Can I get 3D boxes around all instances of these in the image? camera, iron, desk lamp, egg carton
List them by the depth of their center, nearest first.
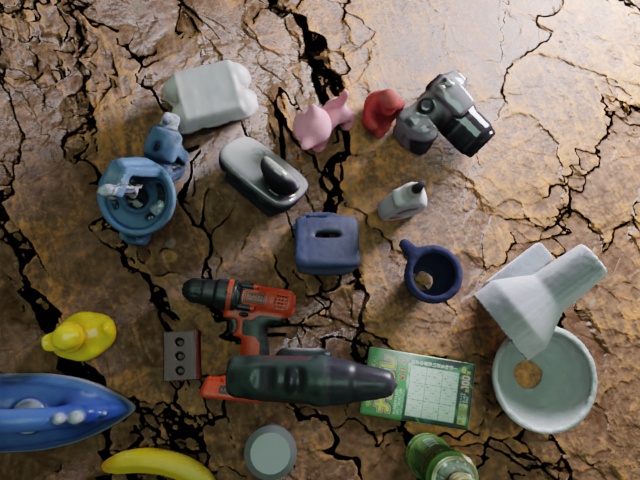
[{"bbox_3d":[-0.417,0.256,0.836,0.258,0.141,0.119,-2,81,-3],"label":"iron"},{"bbox_3d":[0.323,0.080,0.867,0.203,0.213,0.118,-37,84,-8],"label":"desk lamp"},{"bbox_3d":[0.218,-0.198,0.963,0.143,0.101,0.137,-44,85,-8],"label":"camera"},{"bbox_3d":[-0.184,-0.240,0.964,0.150,0.069,0.107,-17,82,-5],"label":"egg carton"}]

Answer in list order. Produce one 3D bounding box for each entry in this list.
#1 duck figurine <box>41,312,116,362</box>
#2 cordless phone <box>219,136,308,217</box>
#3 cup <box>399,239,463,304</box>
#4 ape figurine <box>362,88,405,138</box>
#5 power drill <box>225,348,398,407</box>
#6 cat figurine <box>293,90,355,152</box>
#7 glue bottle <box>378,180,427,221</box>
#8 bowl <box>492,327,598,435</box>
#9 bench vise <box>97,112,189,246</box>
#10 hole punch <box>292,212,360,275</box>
[{"bbox_3d":[-0.374,0.149,0.884,0.104,0.086,0.077,-14,82,-5],"label":"duck figurine"},{"bbox_3d":[-0.091,-0.116,0.891,0.147,0.185,0.094,35,81,3],"label":"cordless phone"},{"bbox_3d":[0.164,0.050,0.924,0.092,0.095,0.118,-43,85,-8],"label":"cup"},{"bbox_3d":[0.109,-0.224,0.966,0.078,0.092,0.076,-17,82,-5],"label":"ape figurine"},{"bbox_3d":[-0.016,0.198,0.833,0.229,0.208,0.076,1,81,-3],"label":"power drill"},{"bbox_3d":[0.003,-0.198,0.943,0.128,0.117,0.067,-43,85,-8],"label":"cat figurine"},{"bbox_3d":[0.139,-0.066,0.901,0.078,0.173,0.037,-16,82,-5],"label":"glue bottle"},{"bbox_3d":[0.347,0.220,0.917,0.167,0.074,0.167,1,81,-3],"label":"bowl"},{"bbox_3d":[-0.278,-0.105,0.861,0.121,0.219,0.207,2,81,-2],"label":"bench vise"},{"bbox_3d":[0.008,0.003,0.925,0.108,0.091,0.101,0,81,-3],"label":"hole punch"}]
